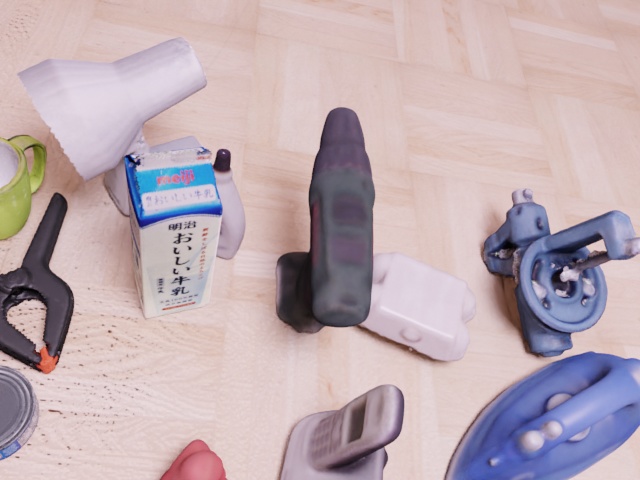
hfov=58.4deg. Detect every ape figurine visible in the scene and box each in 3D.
[{"bbox_3d":[-0.109,0.218,0.519,0.076,0.092,0.077,1,57,-15],"label":"ape figurine"}]

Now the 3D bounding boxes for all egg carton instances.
[{"bbox_3d":[0.113,0.081,0.690,0.150,0.069,0.107,23,54,-1],"label":"egg carton"}]

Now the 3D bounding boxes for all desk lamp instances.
[{"bbox_3d":[-0.208,-0.122,0.642,0.204,0.213,0.117,-25,67,-29],"label":"desk lamp"}]

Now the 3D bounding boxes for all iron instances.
[{"bbox_3d":[0.260,0.194,0.613,0.259,0.141,0.118,-19,64,-26],"label":"iron"}]

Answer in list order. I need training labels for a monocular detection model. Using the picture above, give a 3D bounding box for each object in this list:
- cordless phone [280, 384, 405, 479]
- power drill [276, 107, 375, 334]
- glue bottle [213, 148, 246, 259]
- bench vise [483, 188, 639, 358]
[{"bbox_3d":[0.023,0.211,0.505,0.094,0.185,0.147,12,55,-8],"label":"cordless phone"},{"bbox_3d":[0.006,0.002,0.625,0.076,0.208,0.229,5,56,-13],"label":"power drill"},{"bbox_3d":[-0.117,-0.044,0.641,0.078,0.173,0.037,19,54,-3],"label":"glue bottle"},{"bbox_3d":[0.281,0.013,0.692,0.122,0.219,0.207,-18,64,-26],"label":"bench vise"}]
